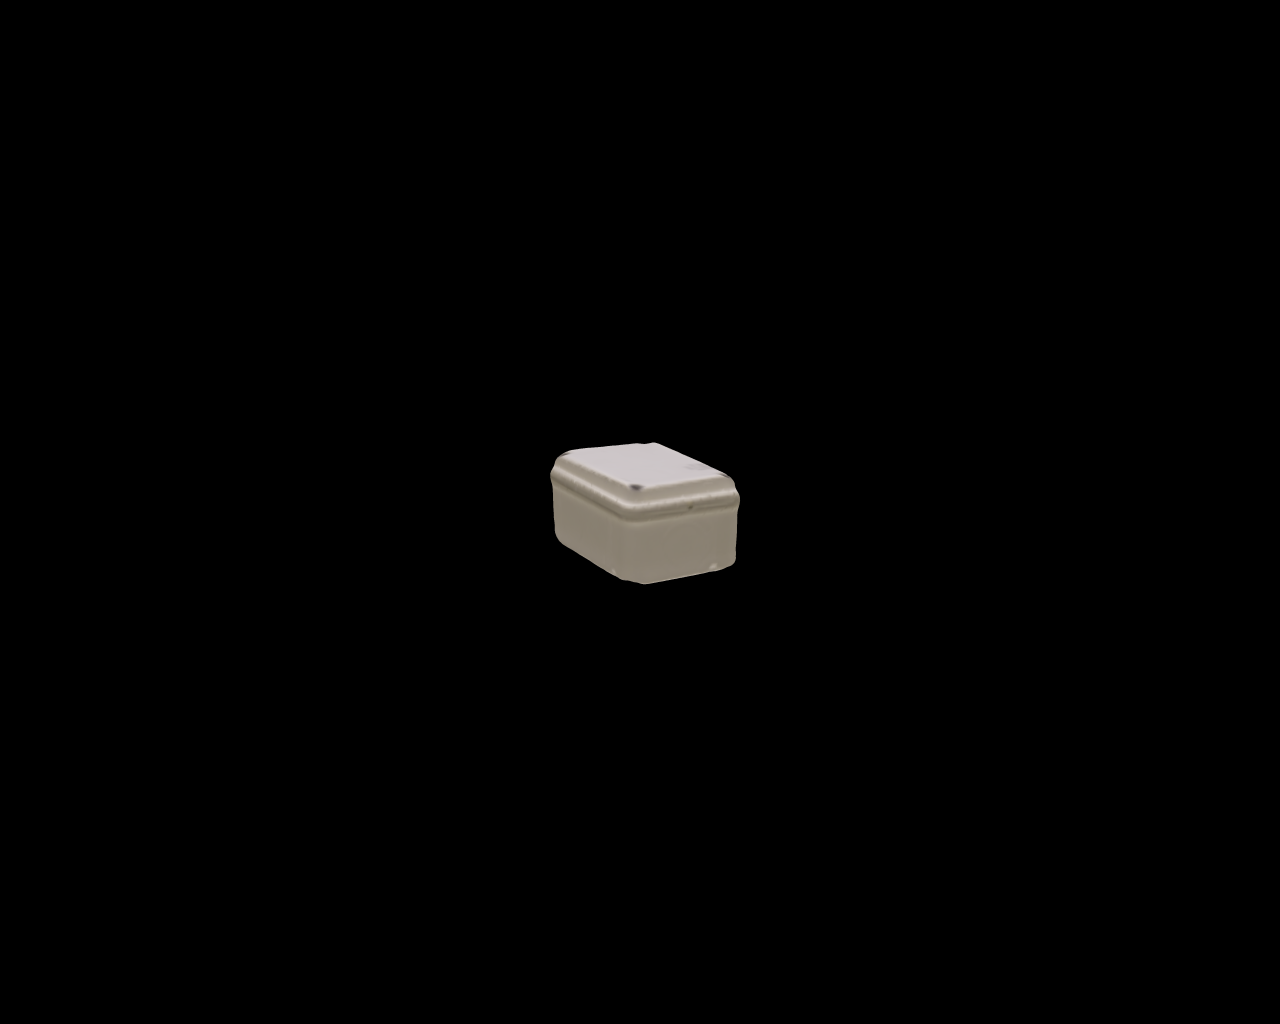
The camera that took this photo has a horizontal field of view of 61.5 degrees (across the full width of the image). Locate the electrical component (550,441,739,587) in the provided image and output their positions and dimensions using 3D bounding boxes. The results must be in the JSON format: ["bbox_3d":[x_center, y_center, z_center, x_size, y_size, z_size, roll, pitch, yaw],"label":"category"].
[{"bbox_3d":[0.001,-0.003,0.650,0.078,0.057,0.113,-8,18,-26],"label":"electrical component"}]
